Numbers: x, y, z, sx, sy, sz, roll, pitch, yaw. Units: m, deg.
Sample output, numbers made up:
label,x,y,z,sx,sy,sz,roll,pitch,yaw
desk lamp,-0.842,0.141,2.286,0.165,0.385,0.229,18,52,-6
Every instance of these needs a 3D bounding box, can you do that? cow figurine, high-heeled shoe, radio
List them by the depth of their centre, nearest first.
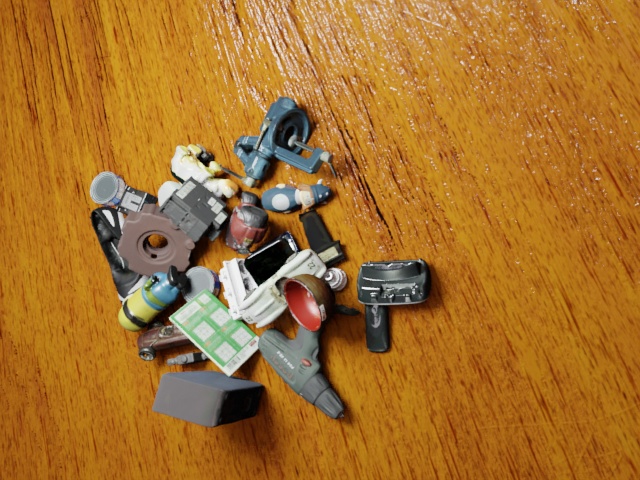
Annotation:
label,x,y,z,sx,sy,sz,roll,pitch,yaw
radio,-0.209,0.306,1.051,0.131,0.229,0.073,11,82,16
cow figurine,-0.272,-0.137,1.244,0.167,0.068,0.098,40,117,5
high-heeled shoe,-0.472,0.046,1.246,0.086,0.145,0.248,-14,71,16

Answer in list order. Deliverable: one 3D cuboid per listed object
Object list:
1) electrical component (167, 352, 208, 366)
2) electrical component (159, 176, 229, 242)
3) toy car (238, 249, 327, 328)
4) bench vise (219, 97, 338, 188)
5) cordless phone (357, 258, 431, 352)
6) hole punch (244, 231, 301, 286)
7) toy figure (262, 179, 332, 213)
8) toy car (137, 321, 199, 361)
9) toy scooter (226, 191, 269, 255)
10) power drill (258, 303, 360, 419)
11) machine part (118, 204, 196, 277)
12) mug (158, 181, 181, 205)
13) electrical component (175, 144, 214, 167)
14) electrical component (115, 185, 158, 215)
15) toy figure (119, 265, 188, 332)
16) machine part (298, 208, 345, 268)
label,x,y,z,sx,sy,sz,roll,pitch,yaw
electrical component,-0.281,0.258,1.173,0.094,0.063,0.021,-14,76,14
electrical component,-0.267,-0.061,1.174,0.134,0.115,0.058,41,123,-8
toy car,-0.077,0.099,1.089,0.202,0.056,0.073,-41,106,6
bench vise,-0.078,-0.196,1.178,0.241,0.128,0.223,29,82,33
cordless phone,0.147,0.130,1.059,0.147,0.088,0.184,-3,88,17
hole punch,-0.089,0.053,1.153,0.142,0.092,0.115,-29,104,6
toy figure,-0.051,-0.092,1.181,0.155,0.064,0.058,-5,51,22
toy car,-0.315,0.206,1.186,0.202,0.053,0.089,-15,35,17
toy scooter,-0.165,-0.021,1.170,0.075,0.184,0.135,17,107,-19
power drill,-0.001,0.214,1.086,0.232,0.086,0.207,30,96,25
machine part,-0.365,0.006,1.208,0.179,0.179,0.056,-29,28,11
mug,-0.344,-0.079,1.275,0.109,0.081,0.107,-51,56,31
electrical component,-0.310,-0.189,1.299,0.102,0.045,0.078,1,76,19
electrical component,-0.436,-0.081,1.317,0.119,0.047,0.075,25,87,24
toy figure,-0.377,0.132,1.199,0.180,0.089,0.082,-35,102,19
machine part,-0.002,-0.003,1.155,0.084,0.039,0.139,-34,71,18
